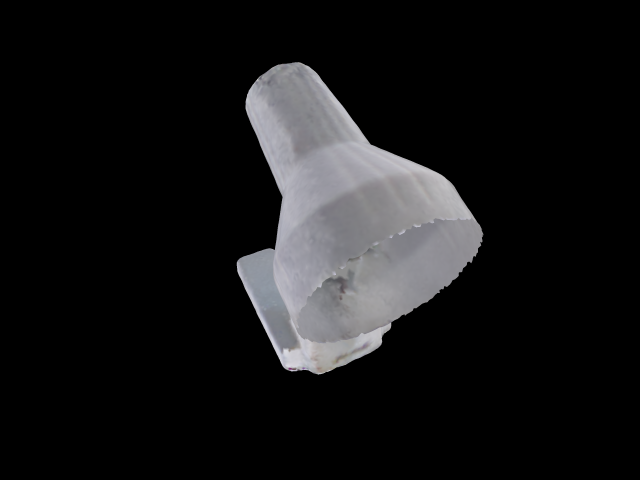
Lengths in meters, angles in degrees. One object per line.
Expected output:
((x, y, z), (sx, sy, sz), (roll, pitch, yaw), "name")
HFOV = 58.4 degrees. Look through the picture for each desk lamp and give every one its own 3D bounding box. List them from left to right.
((0.004, 0.001, 0.400), (0.118, 0.214, 0.202), (-19, 46, -19), "desk lamp")
